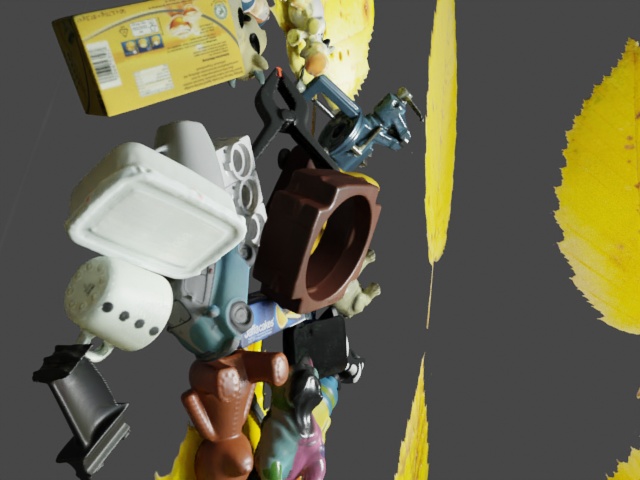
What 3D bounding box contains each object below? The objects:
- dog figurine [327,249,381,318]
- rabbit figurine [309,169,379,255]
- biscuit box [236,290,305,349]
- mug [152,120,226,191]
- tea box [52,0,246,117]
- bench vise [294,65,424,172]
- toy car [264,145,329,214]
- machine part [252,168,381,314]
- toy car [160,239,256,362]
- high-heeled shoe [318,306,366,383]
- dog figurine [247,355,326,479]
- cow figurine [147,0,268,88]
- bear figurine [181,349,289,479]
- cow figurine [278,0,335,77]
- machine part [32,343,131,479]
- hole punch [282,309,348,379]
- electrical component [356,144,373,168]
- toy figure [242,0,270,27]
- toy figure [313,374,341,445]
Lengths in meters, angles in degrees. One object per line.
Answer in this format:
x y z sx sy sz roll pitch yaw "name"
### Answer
0.017 0.101 1.050 0.190 0.121 0.172 -25 108 -49 "dog figurine"
0.023 -0.073 1.009 0.122 0.162 0.173 -18 89 -53 "rabbit figurine"
-0.093 0.114 0.824 0.202 0.063 0.059 -12 100 -66 "biscuit box"
-0.170 -0.088 0.646 0.109 0.081 0.107 -7 87 -54 "mug"
-0.173 -0.199 0.564 0.169 0.068 0.098 -29 120 -35 "tea box"
0.057 -0.240 1.034 0.240 0.223 0.129 36 34 -28 "bench vise"
-0.047 -0.084 0.894 0.053 0.089 0.202 68 32 -48 "toy car"
-0.002 -0.002 0.805 0.201 0.087 0.200 -11 122 -59 "machine part"
-0.146 0.062 0.666 0.103 0.109 0.161 25 56 -38 "toy car"
0.056 0.210 1.103 0.145 0.086 0.248 -29 137 -40 "high-heeled shoe"
-0.056 0.287 0.824 0.108 0.191 0.219 11 60 -26 "dog figurine"
-0.134 -0.269 0.707 0.195 0.086 0.127 -26 116 -60 "cow figurine"
-0.116 0.247 0.703 0.120 0.132 0.195 -1 86 -44 "bear figurine"
-0.019 -0.381 0.974 0.098 0.068 0.167 -49 126 -66 "cow figurine"
-0.236 0.169 0.538 0.084 0.039 0.138 -45 132 -51 "machine part"
-0.022 0.190 0.976 0.116 0.092 0.142 -8 102 -36 "hole punch"
0.092 -0.217 1.263 0.078 0.045 0.102 10 77 -37 "electrical component"
-0.115 -0.353 0.787 0.064 0.058 0.154 -52 159 11 "toy figure"
-0.021 0.302 0.965 0.180 0.082 0.089 -51 124 -48 "toy figure"
